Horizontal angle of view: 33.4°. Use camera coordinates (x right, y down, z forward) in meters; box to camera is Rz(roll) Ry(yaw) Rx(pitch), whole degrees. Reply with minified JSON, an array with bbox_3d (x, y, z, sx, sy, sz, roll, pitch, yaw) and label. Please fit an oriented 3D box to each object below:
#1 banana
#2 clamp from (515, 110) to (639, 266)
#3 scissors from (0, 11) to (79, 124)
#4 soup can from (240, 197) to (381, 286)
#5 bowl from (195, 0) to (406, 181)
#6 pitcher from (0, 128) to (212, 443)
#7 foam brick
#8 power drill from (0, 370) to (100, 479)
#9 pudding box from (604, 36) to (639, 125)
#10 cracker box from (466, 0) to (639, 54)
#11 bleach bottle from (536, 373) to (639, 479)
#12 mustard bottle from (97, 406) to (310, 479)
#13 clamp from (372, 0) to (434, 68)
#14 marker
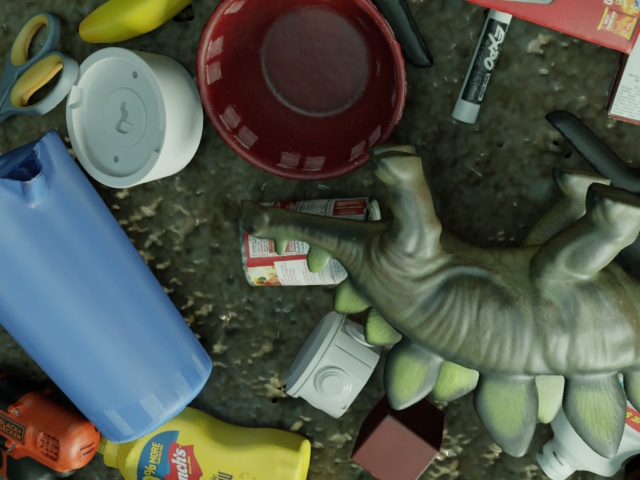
[{"bbox_3d":[-0.112,-0.219,0.830,0.070,0.037,0.198,44,108,18],"label":"banana"},{"bbox_3d":[0.228,-0.013,0.803,0.171,0.039,0.120,24,108,6],"label":"clamp"},{"bbox_3d":[-0.271,-0.123,0.892,0.202,0.016,0.096,-18,66,36],"label":"scissors"},{"bbox_3d":[-0.006,0.001,0.843,0.102,0.068,0.068,-3,103,13],"label":"soup can"},{"bbox_3d":[-0.010,-0.128,0.809,0.162,0.055,0.162,6,116,13],"label":"bowl"},{"bbox_3d":[-0.203,0.043,0.867,0.145,0.149,0.243,-33,104,11],"label":"pitcher"},{"bbox_3d":[0.064,0.159,0.862,0.053,0.078,0.051,37,107,1],"label":"foam brick"},{"bbox_3d":[-0.282,0.209,0.950,0.185,0.057,0.188,21,114,28],"label":"power drill"},{"bbox_3d":[0.265,-0.132,0.765,0.090,0.039,0.113,17,109,7],"label":"pudding box"},{"bbox_3d":[0.137,-0.239,0.722,0.213,0.072,0.164,18,107,1],"label":"cracker box"},{"bbox_3d":[0.276,0.110,0.813,0.251,0.068,0.102,-42,92,21],"label":"bleach bottle"},{"bbox_3d":[-0.109,0.194,0.920,0.192,0.058,0.096,13,112,9],"label":"mustard bottle"},{"bbox_3d":[0.030,-0.232,0.792,0.210,0.036,0.165,21,107,3],"label":"clamp"},{"bbox_3d":[0.127,-0.147,0.801,0.020,0.020,0.121,20,108,7],"label":"marker"}]
